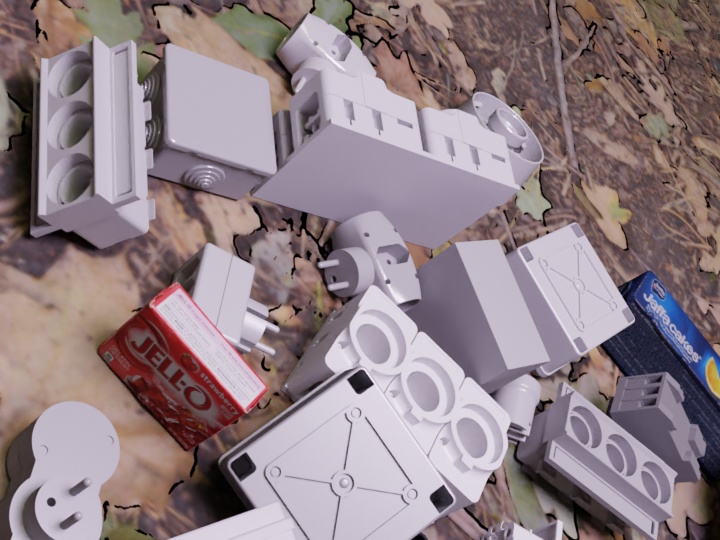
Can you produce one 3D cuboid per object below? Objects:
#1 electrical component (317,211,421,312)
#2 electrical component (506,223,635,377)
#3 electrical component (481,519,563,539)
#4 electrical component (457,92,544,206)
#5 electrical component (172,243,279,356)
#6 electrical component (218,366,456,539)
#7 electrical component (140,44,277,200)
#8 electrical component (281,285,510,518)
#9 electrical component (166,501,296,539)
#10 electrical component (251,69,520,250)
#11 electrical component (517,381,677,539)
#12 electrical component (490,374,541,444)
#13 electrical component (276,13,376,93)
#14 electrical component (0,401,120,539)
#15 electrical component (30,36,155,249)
[{"bbox_3d":[0.000,0.000,0.825,0.079,0.043,0.077,-11,71,-45],"label":"electrical component"},{"bbox_3d":[0.175,0.025,0.955,0.109,0.056,0.108,-22,79,-47],"label":"electrical component"},{"bbox_3d":[0.121,0.220,0.789,0.064,0.042,0.081,33,45,-19],"label":"electrical component"},{"bbox_3d":[0.123,-0.116,1.014,0.099,0.064,0.099,31,33,-23],"label":"electrical component"},{"bbox_3d":[-0.088,0.033,0.722,0.077,0.047,0.065,29,48,-25],"label":"electrical component"},{"bbox_3d":[-0.015,0.133,0.679,0.109,0.056,0.108,-35,90,-15],"label":"electrical component"},{"bbox_3d":[-0.113,-0.106,0.789,0.100,0.048,0.099,15,55,-35],"label":"electrical component"},{"bbox_3d":[0.032,0.095,0.776,0.150,0.062,0.089,44,43,-10],"label":"electrical component"},{"bbox_3d":[-0.092,0.177,0.600,0.113,0.078,0.057,-9,73,-45],"label":"electrical component"},{"bbox_3d":[0.019,-0.086,0.852,0.186,0.105,0.060,15,55,-35],"label":"electrical component"},{"bbox_3d":[0.192,0.160,0.876,0.121,0.063,0.078,38,44,-16],"label":"electrical component"},{"bbox_3d":[0.123,0.111,0.865,0.040,0.040,0.046,34,50,-20],"label":"electrical component"},{"bbox_3d":[-0.034,-0.164,0.902,0.077,0.043,0.079,39,44,-16],"label":"electrical component"},{"bbox_3d":[-0.162,0.132,0.571,0.052,0.074,0.138,28,48,-25],"label":"electrical component"},{"bbox_3d":[-0.172,-0.081,0.704,0.063,0.079,0.121,44,33,-56],"label":"electrical component"}]
